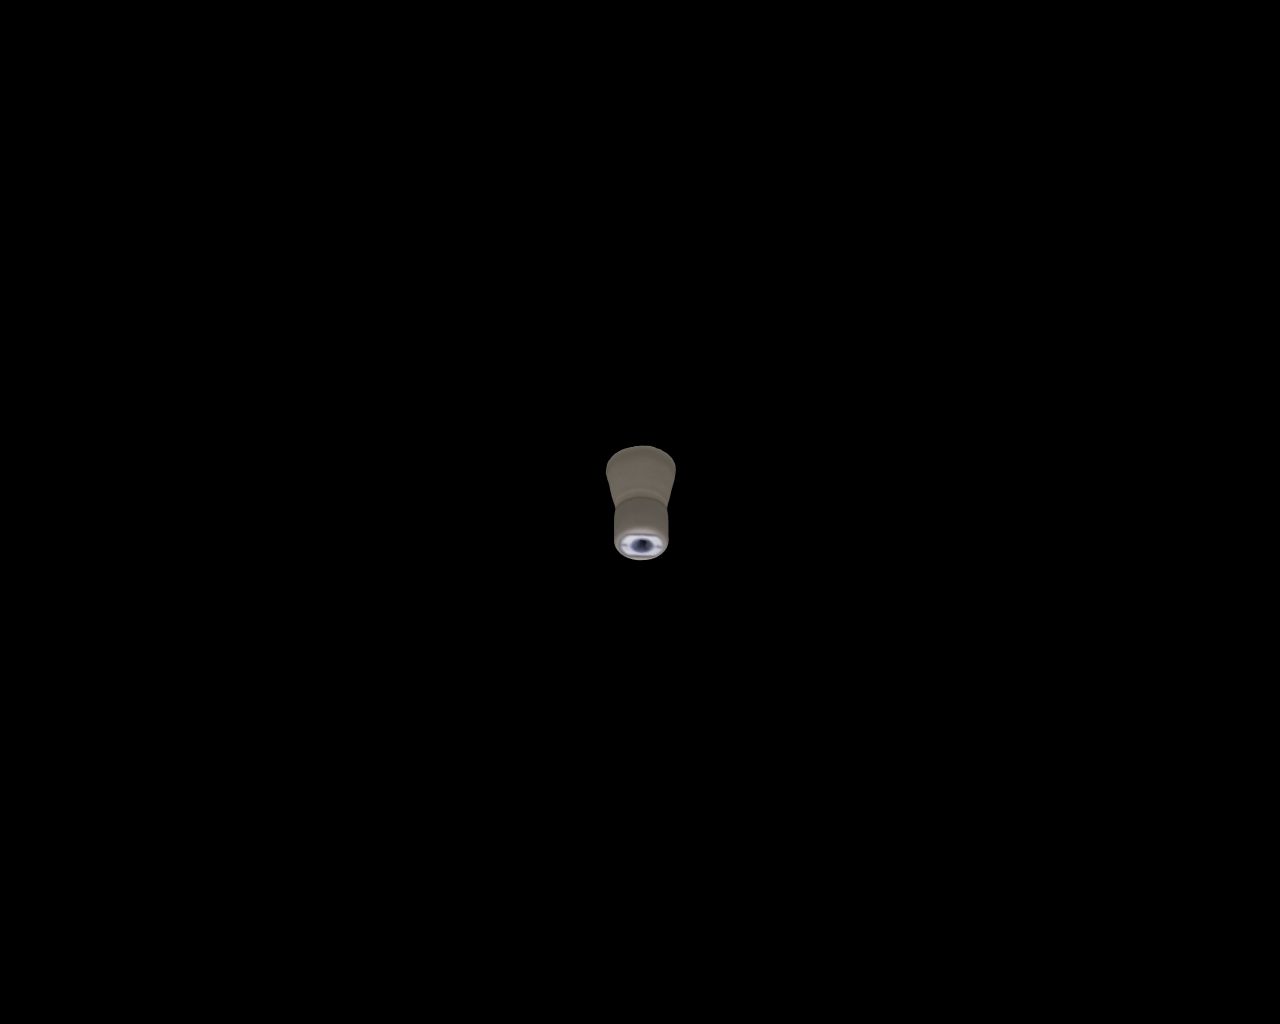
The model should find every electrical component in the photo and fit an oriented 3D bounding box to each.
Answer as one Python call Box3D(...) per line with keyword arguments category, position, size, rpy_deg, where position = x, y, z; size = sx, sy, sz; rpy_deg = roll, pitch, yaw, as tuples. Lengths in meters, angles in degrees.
Box3D(category="electrical component", position=(0.001, -0.003, 0.650), size=(0.044, 0.065, 0.044), rpy_deg=(0, -39, 0))
